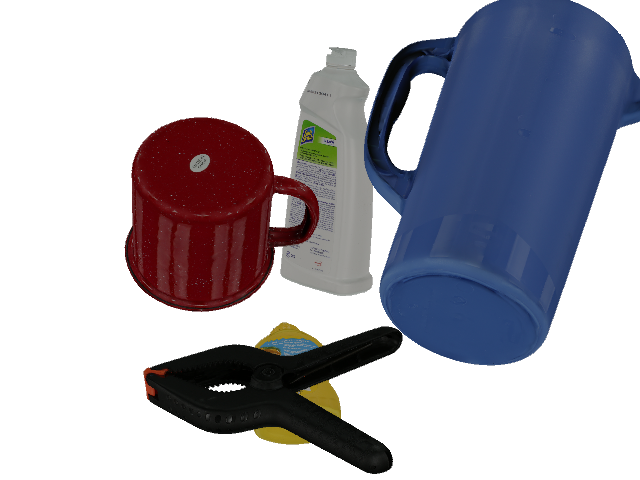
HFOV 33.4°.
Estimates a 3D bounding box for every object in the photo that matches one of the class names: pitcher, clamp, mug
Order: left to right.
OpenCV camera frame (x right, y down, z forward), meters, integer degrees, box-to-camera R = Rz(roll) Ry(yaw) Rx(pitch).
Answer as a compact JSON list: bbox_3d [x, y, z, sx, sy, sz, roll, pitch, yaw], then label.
[{"bbox_3d":[-0.058,-0.018,0.636,0.117,0.093,0.081,3,-38,-5],"label":"mug"},{"bbox_3d":[-0.033,0.113,0.848,0.210,0.036,0.164,5,30,13],"label":"clamp"},{"bbox_3d":[0.114,-0.044,0.723,0.149,0.242,0.145,-18,-53,45],"label":"pitcher"}]

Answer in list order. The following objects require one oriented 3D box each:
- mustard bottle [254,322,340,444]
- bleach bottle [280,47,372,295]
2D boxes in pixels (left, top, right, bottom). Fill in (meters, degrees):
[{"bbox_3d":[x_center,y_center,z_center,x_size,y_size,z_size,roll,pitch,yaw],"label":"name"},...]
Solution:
[{"bbox_3d":[-0.034,0.154,1.232,0.096,0.058,0.191,-4,30,-5],"label":"mustard bottle"},{"bbox_3d":[0.017,-0.075,1.127,0.103,0.251,0.067,16,16,35],"label":"bleach bottle"}]
